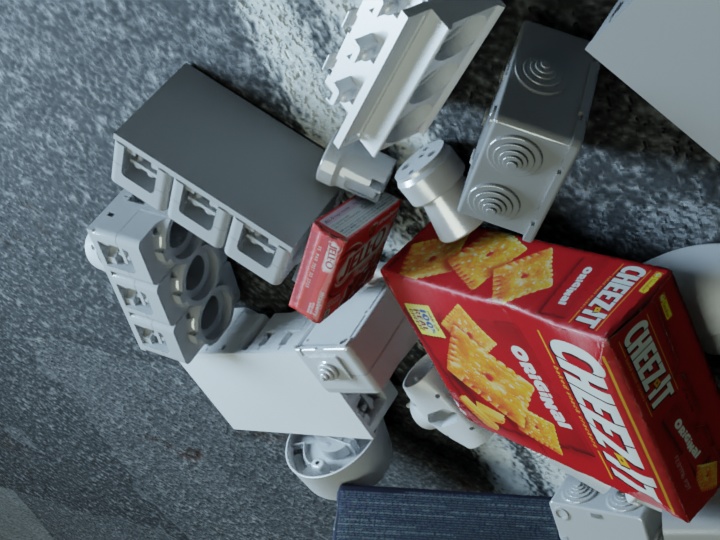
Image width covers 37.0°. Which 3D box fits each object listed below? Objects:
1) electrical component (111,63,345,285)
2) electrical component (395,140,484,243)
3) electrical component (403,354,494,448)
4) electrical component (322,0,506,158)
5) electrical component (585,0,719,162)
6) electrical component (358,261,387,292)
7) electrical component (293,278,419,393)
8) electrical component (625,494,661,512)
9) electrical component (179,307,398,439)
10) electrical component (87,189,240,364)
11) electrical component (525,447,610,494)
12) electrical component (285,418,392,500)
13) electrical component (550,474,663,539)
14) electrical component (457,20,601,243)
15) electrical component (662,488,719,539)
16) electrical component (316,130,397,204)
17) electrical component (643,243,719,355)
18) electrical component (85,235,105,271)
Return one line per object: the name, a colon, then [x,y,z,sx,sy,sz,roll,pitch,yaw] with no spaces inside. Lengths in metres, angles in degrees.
electrical component: [-0.095,-0.068,0.789,0.150,0.089,0.061,33,146,5]
electrical component: [0.056,-0.053,0.718,0.055,0.045,0.045,50,143,-18]
electrical component: [0.068,0.112,0.904,0.077,0.043,0.079,44,145,-11]
electrical component: [0.026,-0.131,0.632,0.063,0.079,0.121,54,148,13]
electrical component: [0.202,-0.101,0.520,0.150,0.061,0.089,39,146,-4]
electrical component: [0.000,0.000,0.838,0.061,0.035,0.035,-1,132,37]
electrical component: [-0.001,0.058,0.853,0.062,0.096,0.061,-5,129,44]
electrical component: [0.238,0.165,0.823,0.062,0.048,0.048,22,144,8]
electrical component: [-0.067,0.092,0.981,0.186,0.060,0.105,-4,129,43]
electrical component: [-0.160,-0.003,0.921,0.062,0.089,0.150,15,141,25]
electrical component: [0.167,0.137,0.849,0.081,0.043,0.043,30,145,8]
electrical component: [-0.019,0.160,0.991,0.099,0.099,0.064,11,145,32]
electrical component: [0.211,0.213,0.885,0.100,0.048,0.099,2,123,39]
electrical component: [0.095,-0.079,0.607,0.048,0.099,0.099,19,144,1]
electrical component: [0.241,0.153,0.739,0.057,0.113,0.078,-5,131,20]
electrical component: [-0.002,-0.071,0.751,0.046,0.040,0.040,26,145,3]
electrical component: [0.221,0.026,0.670,0.077,0.043,0.079,-10,126,46]
electrical component: [-0.204,-0.008,0.994,0.077,0.044,0.079,0,132,40]
